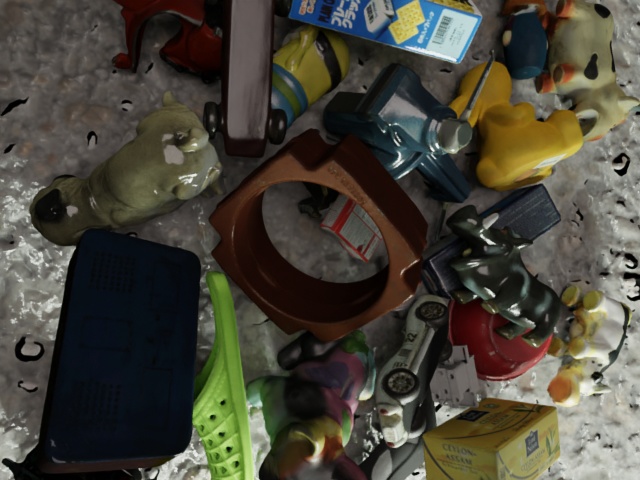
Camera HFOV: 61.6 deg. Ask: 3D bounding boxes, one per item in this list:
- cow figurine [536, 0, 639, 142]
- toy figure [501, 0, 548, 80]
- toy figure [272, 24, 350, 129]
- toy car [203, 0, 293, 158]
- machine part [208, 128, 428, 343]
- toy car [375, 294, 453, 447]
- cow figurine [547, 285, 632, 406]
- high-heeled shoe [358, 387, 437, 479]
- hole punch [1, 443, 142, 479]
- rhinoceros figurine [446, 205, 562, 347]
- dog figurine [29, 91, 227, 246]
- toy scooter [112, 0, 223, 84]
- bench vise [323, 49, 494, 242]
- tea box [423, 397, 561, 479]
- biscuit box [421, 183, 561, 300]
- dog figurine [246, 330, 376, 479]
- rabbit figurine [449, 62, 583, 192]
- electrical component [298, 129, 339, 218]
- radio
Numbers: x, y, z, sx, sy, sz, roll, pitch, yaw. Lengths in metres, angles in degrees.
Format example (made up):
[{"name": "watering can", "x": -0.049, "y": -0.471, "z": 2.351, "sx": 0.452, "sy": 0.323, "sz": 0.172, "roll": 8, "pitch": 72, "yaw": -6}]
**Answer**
[{"name": "cow figurine", "x": 0.380, "y": -0.235, "z": 0.762, "sx": 0.127, "sy": 0.085, "sz": 0.194, "roll": 0, "pitch": 86, "yaw": -8}, {"name": "toy figure", "x": 0.284, "y": -0.305, "z": 0.751, "sx": 0.064, "sy": 0.058, "sz": 0.154, "roll": 9, "pitch": 80, "yaw": -43}, {"name": "toy figure", "x": -0.037, "y": -0.187, "z": 0.653, "sx": 0.180, "sy": 0.082, "sz": 0.089, "roll": -54, "pitch": 126, "yaw": -18}, {"name": "toy car", "x": -0.078, "y": -0.189, "z": 0.568, "sx": 0.089, "sy": 0.053, "sz": 0.202, "roll": -1, "pitch": 98, "yaw": -22}, {"name": "machine part", "x": -0.001, "y": -0.002, "z": 0.584, "sx": 0.201, "sy": 0.201, "sz": 0.087, "roll": 49, "pitch": 33, "yaw": -9}, {"name": "toy car", "x": 0.111, "y": 0.146, "z": 0.629, "sx": 0.202, "sy": 0.056, "sz": 0.073, "roll": -52, "pitch": 138, "yaw": -44}, {"name": "cow figurine", "x": 0.375, "y": 0.155, "z": 0.748, "sx": 0.098, "sy": 0.068, "sz": 0.167, "roll": 22, "pitch": 83, "yaw": -18}, {"name": "high-heeled shoe", "x": 0.069, "y": 0.259, "z": 0.681, "sx": 0.145, "sy": 0.086, "sz": 0.249, "roll": -5, "pitch": 62, "yaw": 21}, {"name": "hole punch", "x": -0.249, "y": 0.233, "z": 0.586, "sx": 0.142, "sy": 0.092, "sz": 0.116, "roll": 39, "pitch": 109, "yaw": -12}, {"name": "rhinoceros figurine", "x": 0.221, "y": 0.042, "z": 0.647, "sx": 0.190, "sy": 0.073, "sz": 0.112, "roll": 45, "pitch": 80, "yaw": -11}, {"name": "dog figurine", "x": -0.209, "y": -0.058, "z": 0.562, "sx": 0.190, "sy": 0.172, "sz": 0.121, "roll": -30, "pitch": 84, "yaw": -21}, {"name": "toy scooter", "x": -0.167, "y": -0.233, "z": 0.615, "sx": 0.184, "sy": 0.135, "sz": 0.075, "roll": 19, "pitch": 41, "yaw": -30}, {"name": "bench vise", "x": 0.118, "y": -0.108, "z": 0.642, "sx": 0.240, "sy": 0.224, "sz": 0.129, "roll": 39, "pitch": 70, "yaw": -37}, {"name": "tea box", "x": 0.211, "y": 0.248, "z": 0.648, "sx": 0.169, "sy": 0.098, "sz": 0.068, "roll": -5, "pitch": 90, "yaw": -48}, {"name": "biscuit box", "x": 0.224, "y": 0.000, "z": 0.719, "sx": 0.203, "sy": 0.059, "sz": 0.062, "roll": -32, "pitch": 95, "yaw": -13}, {"name": "dog figurine", "x": 0.007, "y": 0.184, "z": 0.575, "sx": 0.191, "sy": 0.219, "sz": 0.108, "roll": -42, "pitch": 101, "yaw": -12}, {"name": "rabbit figurine", "x": 0.230, "y": -0.154, "z": 0.718, "sx": 0.162, "sy": 0.122, "sz": 0.173, "roll": -16, "pitch": 77, "yaw": -5}, {"name": "electrical component", "x": -0.005, "y": -0.074, "z": 0.650, "sx": 0.045, "sy": 0.102, "sz": 0.078, "roll": -29, "pitch": 72, "yaw": -23}, {"name": "radio", "x": -0.198, "y": 0.111, "z": 0.550, "sx": 0.131, "sy": 0.073, "sz": 0.229, "roll": 12, "pitch": 59, "yaw": -27}]
